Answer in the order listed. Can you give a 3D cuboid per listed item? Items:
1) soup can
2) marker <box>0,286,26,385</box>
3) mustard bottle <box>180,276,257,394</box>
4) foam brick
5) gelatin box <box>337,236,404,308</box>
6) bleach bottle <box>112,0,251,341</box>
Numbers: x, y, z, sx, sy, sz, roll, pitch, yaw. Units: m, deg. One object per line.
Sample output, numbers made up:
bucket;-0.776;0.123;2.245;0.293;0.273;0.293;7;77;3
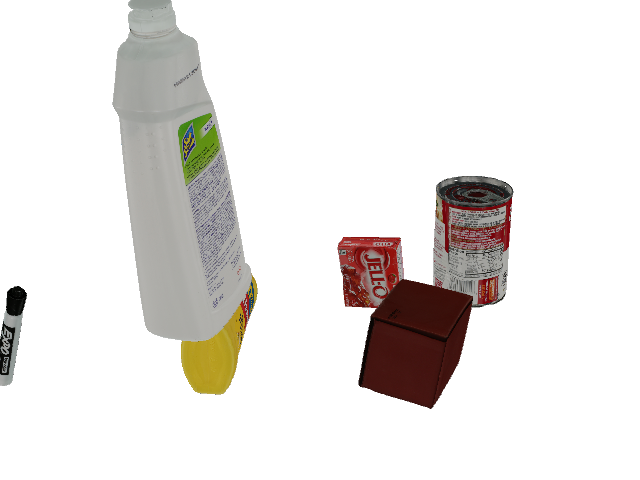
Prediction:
soup can;0.136;0.001;0.958;0.068;0.102;0.068;-1;24;0
marker;-0.306;0.094;1.054;0.020;0.121;0.020;14;33;-9
mustard bottle;-0.106;0.078;1.171;0.058;0.096;0.191;1;27;6
foam brick;0.064;0.066;0.706;0.053;0.051;0.078;15;22;17
gelatin box;0.063;0.039;1.298;0.073;0.089;0.030;2;29;17
bleach bottle;-0.101;-0.054;0.765;0.068;0.251;0.102;7;34;15
